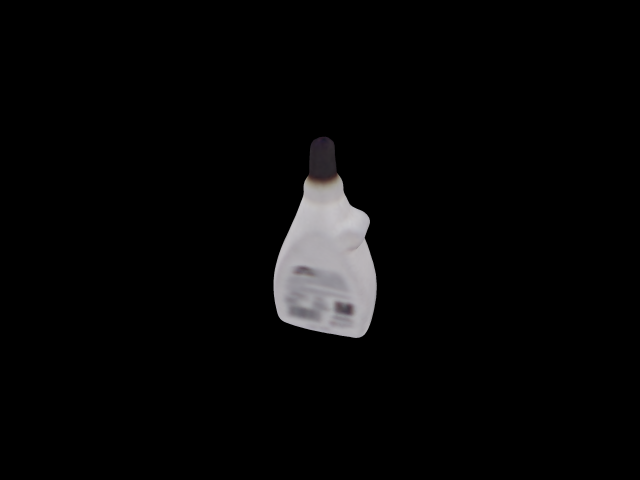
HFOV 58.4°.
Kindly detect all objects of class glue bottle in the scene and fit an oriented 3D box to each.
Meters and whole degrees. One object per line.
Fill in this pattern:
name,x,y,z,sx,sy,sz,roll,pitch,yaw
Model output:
glue bottle,0.004,0.001,0.400,0.078,0.173,0.037,11,47,11
